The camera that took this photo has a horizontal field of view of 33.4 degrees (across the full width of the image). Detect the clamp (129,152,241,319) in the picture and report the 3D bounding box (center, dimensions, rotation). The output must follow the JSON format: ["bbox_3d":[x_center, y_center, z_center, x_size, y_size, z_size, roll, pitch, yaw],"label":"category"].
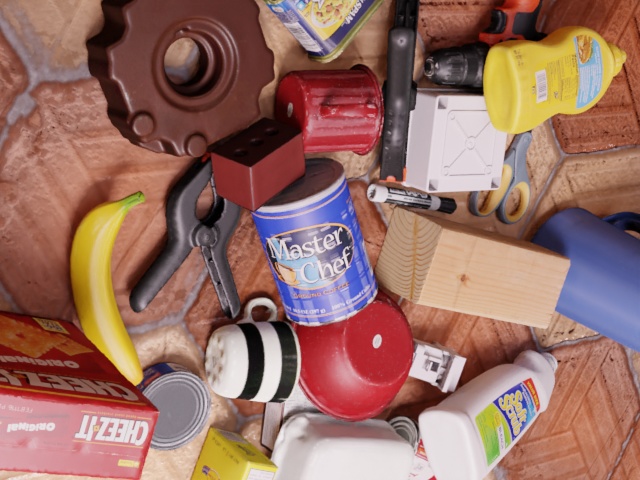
[{"bbox_3d":[-0.128,-0.001,1.047,0.120,0.039,0.171,-5,102,-39],"label":"clamp"}]

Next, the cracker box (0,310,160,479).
[{"bbox_3d":[-0.253,0.121,0.896,0.163,0.214,0.072,13,98,-35],"label":"cracker box"}]

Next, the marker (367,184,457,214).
[{"bbox_3d":[0.106,-0.045,1.195,0.120,0.020,0.020,8,100,-34],"label":"marker"}]

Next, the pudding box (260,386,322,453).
[{"bbox_3d":[-0.014,0.177,1.176,0.089,0.039,0.113,0,103,-34],"label":"pudding box"}]

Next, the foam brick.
[{"bbox_3d":[-0.059,-0.073,1.022,0.078,0.053,0.051,-39,139,-36],"label":"foam brick"}]

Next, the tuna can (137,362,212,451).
[{"bbox_3d":[-0.156,0.169,1.085,0.086,0.034,0.086,-10,110,-30],"label":"tuna can"}]

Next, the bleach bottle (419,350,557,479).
[{"bbox_3d":[0.216,0.193,1.282,0.250,0.068,0.102,-31,111,-46],"label":"bleach bottle"}]

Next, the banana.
[{"bbox_3d":[-0.201,0.046,1.002,0.037,0.070,0.198,-45,142,-62],"label":"banana"}]

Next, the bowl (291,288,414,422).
[{"bbox_3d":[0.047,0.114,1.149,0.161,0.055,0.162,8,76,-33],"label":"bowl"}]

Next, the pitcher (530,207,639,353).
[{"bbox_3d":[0.373,0.055,1.260,0.144,0.243,0.149,10,105,-38],"label":"pitcher"}]

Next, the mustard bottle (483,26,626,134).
[{"bbox_3d":[0.266,-0.183,1.169,0.191,0.058,0.096,-19,112,-30],"label":"mustard bottle"}]

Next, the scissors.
[{"bbox_3d":[0.248,-0.103,1.270,0.096,0.016,0.201,42,81,-36],"label":"scissors"}]

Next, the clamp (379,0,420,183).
[{"bbox_3d":[0.083,-0.160,1.105,0.036,0.164,0.210,6,128,6],"label":"clamp"}]

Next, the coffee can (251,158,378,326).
[{"bbox_3d":[-0.007,0.001,1.085,0.102,0.103,0.140,-29,118,-22],"label":"coffee can"}]

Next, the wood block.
[{"bbox_3d":[0.176,0.034,1.222,0.205,0.090,0.091,13,98,-35],"label":"wood block"}]

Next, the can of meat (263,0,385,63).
[{"bbox_3d":[0.004,-0.240,1.046,0.102,0.058,0.083,-51,122,-10],"label":"can of meat"}]

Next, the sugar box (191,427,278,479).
[{"bbox_3d":[-0.111,0.296,1.118,0.048,0.093,0.176,21,93,-34],"label":"sugar box"}]

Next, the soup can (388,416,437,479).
[{"bbox_3d":[0.124,0.256,1.271,0.102,0.069,0.068,31,87,-35],"label":"soup can"}]

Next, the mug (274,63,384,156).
[{"bbox_3d":[0.011,-0.127,1.053,0.081,0.117,0.093,-5,101,-26],"label":"mug"}]

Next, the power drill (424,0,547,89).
[{"bbox_3d":[0.194,-0.258,1.164,0.184,0.057,0.188,-8,112,-35],"label":"power drill"}]
